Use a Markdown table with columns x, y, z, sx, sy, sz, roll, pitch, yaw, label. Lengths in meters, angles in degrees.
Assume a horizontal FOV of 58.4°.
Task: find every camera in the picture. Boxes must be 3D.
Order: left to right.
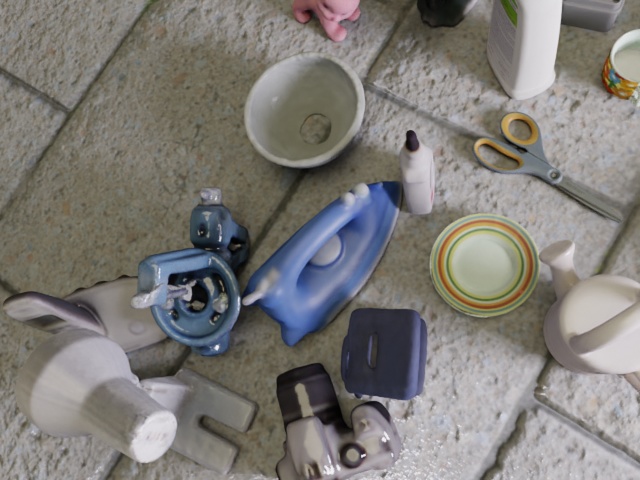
| x | y | z | sx | sy | sz | roll | pitch | yaw | label |
| --- | --- | --- | --- | --- | --- | --- | --- | --- | --- |
| 0.007 | 0.213 | 0.672 | 0.143 | 0.101 | 0.137 | -21 | 72 | 8 | camera |

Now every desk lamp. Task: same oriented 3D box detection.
| x | y | z | sx | sy | sz | roll | pitch | yaw | label |
| --- | --- | --- | --- | --- | --- | --- | --- | --- | --- |
| -0.207 | 0.193 | 0.667 | 0.202 | 0.214 | 0.118 | 20 | 81 | 17 | desk lamp |

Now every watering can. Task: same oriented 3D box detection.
| x | y | z | sx | sy | sz | roll | pitch | yaw | label |
| --- | --- | --- | --- | --- | --- | --- | --- | --- | --- |
| 0.288 | 0.082 | 0.589 | 0.172 | 0.194 | 0.101 | 36 | 86 | 19 | watering can |

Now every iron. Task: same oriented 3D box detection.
| x | y | z | sx | sy | sz | roll | pitch | yaw | label |
| --- | --- | --- | --- | --- | --- | --- | --- | --- | --- |
| 0.006 | 0.003 | 0.704 | 0.118 | 0.142 | 0.258 | 41 | 88 | 19 | iron |

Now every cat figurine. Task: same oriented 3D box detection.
| x | y | z | sx | sy | sz | roll | pitch | yaw | label |
| --- | --- | --- | --- | --- | --- | --- | --- | --- | --- |
| 0.009 | -0.346 | 0.804 | 0.127 | 0.118 | 0.067 | 33 | 85 | 19 | cat figurine |

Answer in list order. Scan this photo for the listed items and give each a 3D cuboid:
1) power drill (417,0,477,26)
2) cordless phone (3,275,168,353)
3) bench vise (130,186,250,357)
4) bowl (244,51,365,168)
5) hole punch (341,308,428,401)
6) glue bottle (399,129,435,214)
| x | y | z | sx | sy | sz | roll | pitch | yaw | label |
| --- | --- | --- | --- | --- | --- | --- | --- | --- | --- |
| 0.171 | -0.383 | 0.727 | 0.075 | 0.209 | 0.230 | 36 | 87 | 19 | power drill |
| -0.287 | 0.091 | 0.727 | 0.147 | 0.185 | 0.094 | -20 | 72 | 8 | cordless phone |
| -0.166 | 0.032 | 0.695 | 0.121 | 0.220 | 0.207 | -16 | 73 | 9 | bench vise |
| -0.015 | -0.167 | 0.787 | 0.167 | 0.075 | 0.167 | -3 | 75 | 13 | bowl |
| 0.074 | 0.137 | 0.680 | 0.101 | 0.091 | 0.109 | 2 | 77 | 14 | hole punch |
| 0.115 | -0.089 | 0.684 | 0.037 | 0.173 | 0.078 | -1 | 76 | 13 | glue bottle |
